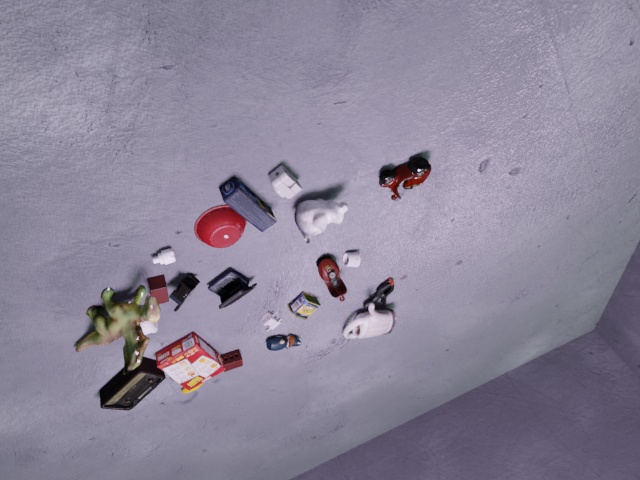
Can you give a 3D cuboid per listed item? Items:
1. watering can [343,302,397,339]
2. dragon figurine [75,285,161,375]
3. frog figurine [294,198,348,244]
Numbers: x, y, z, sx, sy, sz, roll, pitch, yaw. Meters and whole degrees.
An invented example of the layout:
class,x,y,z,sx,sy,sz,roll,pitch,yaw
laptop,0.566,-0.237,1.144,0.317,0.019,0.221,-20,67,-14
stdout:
class,x,y,z,sx,sy,sz,roll,pitch,yaw
watering can,0.230,0.342,2.192,0.225,0.106,0.340,-5,150,-26
dragon figurine,-0.602,0.288,1.544,0.121,0.247,0.405,20,119,-48
frog figurine,0.005,-0.080,1.594,0.158,0.140,0.121,-26,115,26
